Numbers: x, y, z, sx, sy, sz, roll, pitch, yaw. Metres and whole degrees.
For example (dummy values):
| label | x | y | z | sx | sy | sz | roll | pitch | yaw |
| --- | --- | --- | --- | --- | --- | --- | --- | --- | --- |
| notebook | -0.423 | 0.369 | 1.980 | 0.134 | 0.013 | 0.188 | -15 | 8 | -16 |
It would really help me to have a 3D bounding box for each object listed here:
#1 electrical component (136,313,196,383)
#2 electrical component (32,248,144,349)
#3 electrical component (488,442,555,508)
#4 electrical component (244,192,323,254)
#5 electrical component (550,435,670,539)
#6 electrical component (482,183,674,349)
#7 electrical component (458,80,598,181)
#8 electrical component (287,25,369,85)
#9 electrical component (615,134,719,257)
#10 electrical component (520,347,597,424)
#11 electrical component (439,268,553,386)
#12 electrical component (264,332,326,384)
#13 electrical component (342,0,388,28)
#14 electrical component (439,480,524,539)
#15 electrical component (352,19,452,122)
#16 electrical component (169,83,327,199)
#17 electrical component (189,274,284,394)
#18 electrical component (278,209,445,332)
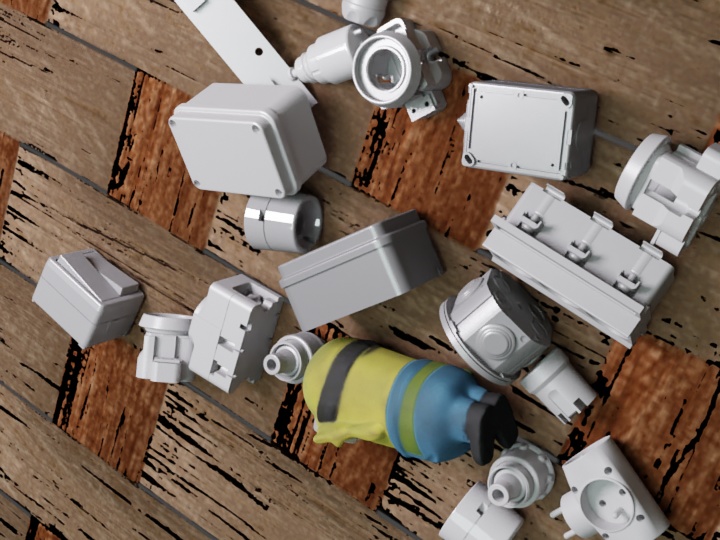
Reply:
| label | x | y | z | sx | sy | sz | roll | pitch | yaw |
| --- | --- | --- | --- | --- | --- | --- | --- | --- | --- |
| electrical component | -0.177 | 0.070 | 0.994 | 0.058 | 0.078 | 0.057 | 5 | 91 | -9 |
| electrical component | -0.266 | 0.019 | 1.041 | 0.096 | 0.062 | 0.061 | 39 | 117 | 19 |
| electrical component | 0.120 | 0.164 | 0.834 | 0.048 | 0.062 | 0.048 | 7 | 103 | 30 |
| electrical component | -0.064 | -0.042 | 0.910 | 0.047 | 0.055 | 0.055 | 10 | 105 | 26 |
| electrical component | 0.179 | 0.177 | 0.811 | 0.079 | 0.044 | 0.077 | -39 | 79 | 32 |
| electrical component | 0.158 | -0.006 | 0.771 | 0.121 | 0.079 | 0.063 | 34 | 87 | 21 |
| electrical component | 0.119 | -0.104 | 0.781 | 0.096 | 0.061 | 0.061 | 12 | 106 | 29 |
| electrical component | -0.025 | -0.169 | 0.868 | 0.078 | 0.040 | 0.040 | -14 | 92 | 33 |
| electrical component | 0.212 | -0.057 | 0.735 | 0.057 | 0.058 | 0.078 | 34 | 123 | 21 |
| electrical component | 0.151 | 0.088 | 0.814 | 0.046 | 0.040 | 0.040 | 47 | 120 | 8 |
| electrical component | 0.103 | 0.043 | 0.810 | 0.051 | 0.080 | 0.080 | -43 | 77 | 25 |
| electrical component | -0.058 | 0.077 | 0.924 | 0.043 | 0.062 | 0.043 | 3 | 96 | 32 |
| electrical component | 0.008 | -0.223 | 0.841 | 0.035 | 0.035 | 0.061 | 26 | 110 | 25 |
| electrical component | 0.098 | 0.205 | 0.861 | 0.047 | 0.055 | 0.055 | 36 | 116 | 16 |
| electrical component | 0.030 | -0.154 | 0.828 | 0.058 | 0.057 | 0.078 | -24 | 87 | 33 |
| electrical component | -0.094 | -0.107 | 0.891 | 0.113 | 0.057 | 0.078 | 9 | 131 | 37 |
| electrical component | -0.114 | 0.055 | 0.962 | 0.056 | 0.050 | 0.089 | 28 | 113 | 24 |
| electrical component | 0.000 | 0.000 | 0.865 | 0.113 | 0.078 | 0.057 | -22 | 91 | 33 |
